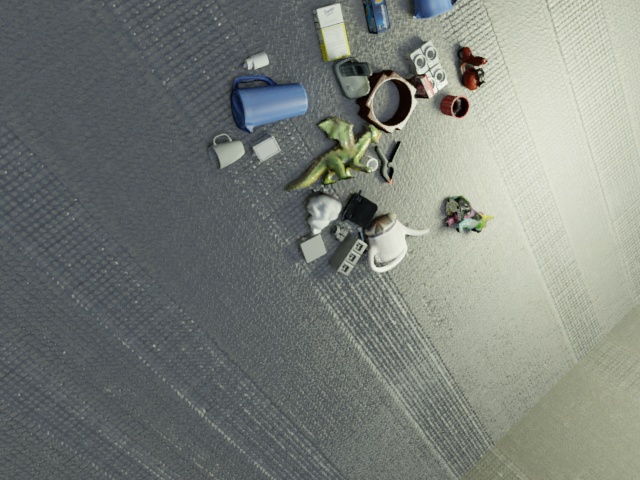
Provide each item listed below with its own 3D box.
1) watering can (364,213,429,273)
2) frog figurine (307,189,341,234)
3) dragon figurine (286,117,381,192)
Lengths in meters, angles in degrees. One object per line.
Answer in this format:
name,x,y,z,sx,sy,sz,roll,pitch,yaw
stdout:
watering can,0.309,-0.017,2.125,0.352,0.104,0.220,-38,120,-25
frog figurine,0.006,-0.097,1.932,0.136,0.123,0.160,21,86,-50
dragon figurine,0.050,-0.330,1.904,0.412,0.122,0.242,-14,95,-15
